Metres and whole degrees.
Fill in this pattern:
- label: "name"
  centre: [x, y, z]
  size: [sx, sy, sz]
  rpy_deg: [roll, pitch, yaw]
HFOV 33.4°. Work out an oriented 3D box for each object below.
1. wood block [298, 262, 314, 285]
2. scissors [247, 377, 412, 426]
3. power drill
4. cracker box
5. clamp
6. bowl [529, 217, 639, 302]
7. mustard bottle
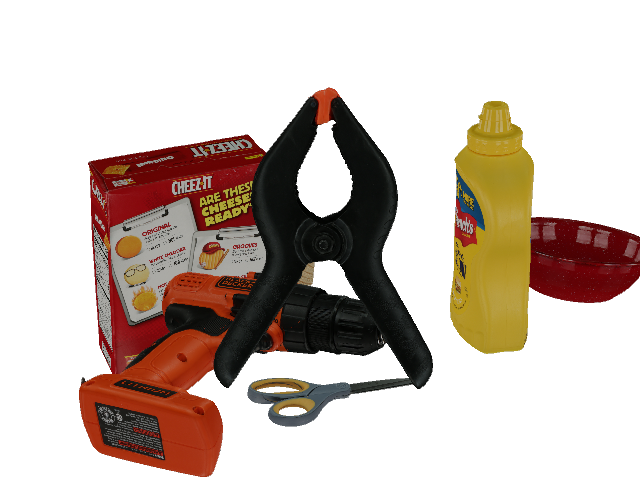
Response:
- label: "wood block"
  centre: [-0.086, -0.021, 1.359]
  size: [0.090, 0.090, 0.206]
  rpy_deg: [-7, 27, -22]
- label: "scissors"
  centre: [0.019, 0.179, 1.203]
  size: [0.201, 0.016, 0.096]
  rpy_deg: [2, 23, -9]
- label: "power drill"
  centre: [-0.063, 0.086, 0.748]
  size: [0.185, 0.057, 0.187]
  rpy_deg: [5, 27, 26]
- label: "cracker box"
  centre: [-0.134, 0.015, 1.030]
  size: [0.164, 0.214, 0.072]
  rpy_deg: [-13, 36, -24]
- label: "clamp"
  centre: [-0.008, 0.006, 0.581]
  size: [0.120, 0.171, 0.039]
  rpy_deg: [-9, 7, -5]
- label: "bowl"
  centre: [0.262, 0.023, 1.103]
  size: [0.162, 0.055, 0.162]
  rpy_deg: [5, 17, -2]
- label: "mustard bottle"
  centre: [0.133, -0.015, 0.828]
  size: [0.058, 0.192, 0.096]
  rpy_deg: [-4, 27, -5]
